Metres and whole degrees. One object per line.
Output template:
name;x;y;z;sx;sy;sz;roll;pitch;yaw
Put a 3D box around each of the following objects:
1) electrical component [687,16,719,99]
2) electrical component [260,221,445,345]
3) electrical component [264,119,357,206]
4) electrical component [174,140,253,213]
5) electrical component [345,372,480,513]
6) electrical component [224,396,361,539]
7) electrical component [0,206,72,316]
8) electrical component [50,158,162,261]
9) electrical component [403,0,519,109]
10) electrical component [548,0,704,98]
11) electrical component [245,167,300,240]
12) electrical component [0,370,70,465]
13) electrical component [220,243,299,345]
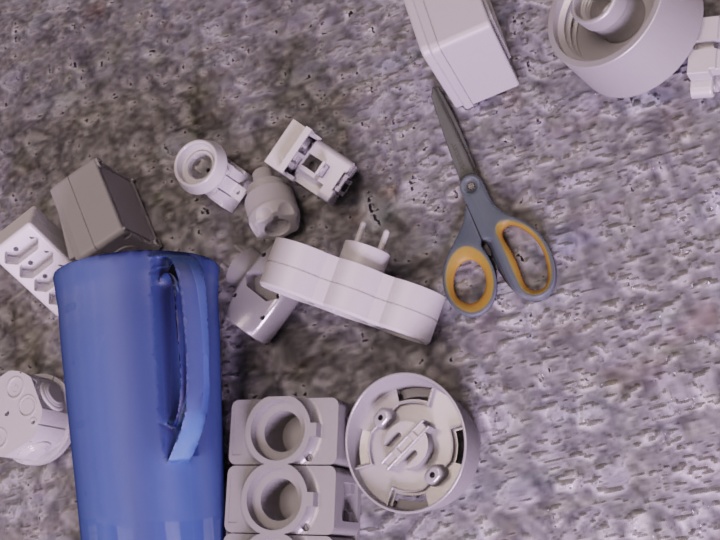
electrical component;0.271;-0.157;0.780;0.055;0.048;0.066;1;76;31
electrical component;0.000;0.000;0.824;0.138;0.052;0.073;20;83;0
electrical component;-0.038;-0.085;0.877;0.064;0.081;0.042;35;91;4
electrical component;-0.127;-0.082;0.920;0.066;0.055;0.048;36;91;27
electrical component;0.039;0.128;0.787;0.099;0.064;0.099;-6;73;21
electrical component;-0.051;0.175;0.813;0.089;0.062;0.150;-4;74;22
electrical component;-0.278;-0.016;0.961;0.047;0.083;0.075;-36;27;10
electrical component;-0.230;-0.049;0.951;0.061;0.062;0.096;-32;66;12
electrical component;0.074;-0.198;0.839;0.056;0.109;0.108;-21;68;13
electrical component;0.189;-0.188;0.793;0.108;0.060;0.108;-20;62;41
electrical component;-0.076;-0.058;0.900;0.043;0.043;0.062;-28;54;14
electrical component;-0.290;0.127;0.933;0.080;0.051;0.080;-6;73;21
electrical component;-0.083;0.008;0.883;0.079;0.043;0.077;36;91;27
